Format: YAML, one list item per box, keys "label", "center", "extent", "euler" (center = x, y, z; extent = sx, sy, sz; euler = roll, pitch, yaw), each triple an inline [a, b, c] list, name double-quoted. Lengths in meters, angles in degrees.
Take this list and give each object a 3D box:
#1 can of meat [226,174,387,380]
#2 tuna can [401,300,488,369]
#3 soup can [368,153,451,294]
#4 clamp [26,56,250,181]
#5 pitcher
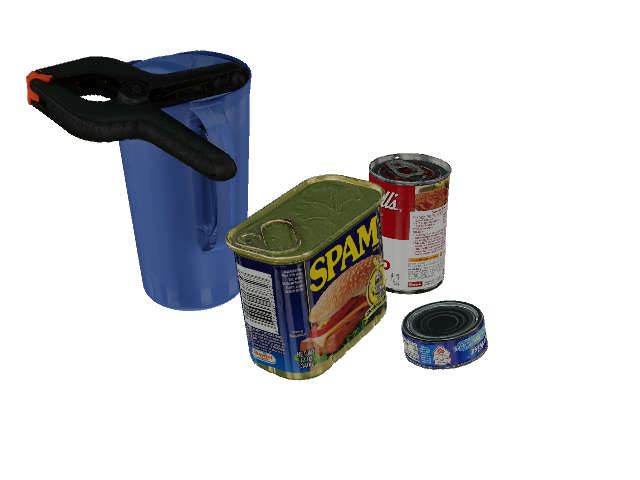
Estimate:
- label: "can of meat"
  center: [-0.004, 0.021, 0.627]
  extent: [0.058, 0.084, 0.101]
  euler: [15, 34, 33]
- label: "tuna can"
  center: [0.126, 0.095, 1.085]
  extent: [0.086, 0.034, 0.086]
  euler: [-9, 24, 4]
- label: "soup can"
  center: [0.073, -0.015, 0.897]
  extent: [0.068, 0.102, 0.068]
  euler: [0, 25, 0]
- label: "clamp"
  center: [-0.134, -0.110, 0.821]
  extent: [0.171, 0.039, 0.120]
  euler: [17, 43, -2]
- label: "pitcher"
  center: [-0.126, -0.051, 1.042]
  extent: [0.145, 0.243, 0.149]
  euler: [8, 32, 15]
